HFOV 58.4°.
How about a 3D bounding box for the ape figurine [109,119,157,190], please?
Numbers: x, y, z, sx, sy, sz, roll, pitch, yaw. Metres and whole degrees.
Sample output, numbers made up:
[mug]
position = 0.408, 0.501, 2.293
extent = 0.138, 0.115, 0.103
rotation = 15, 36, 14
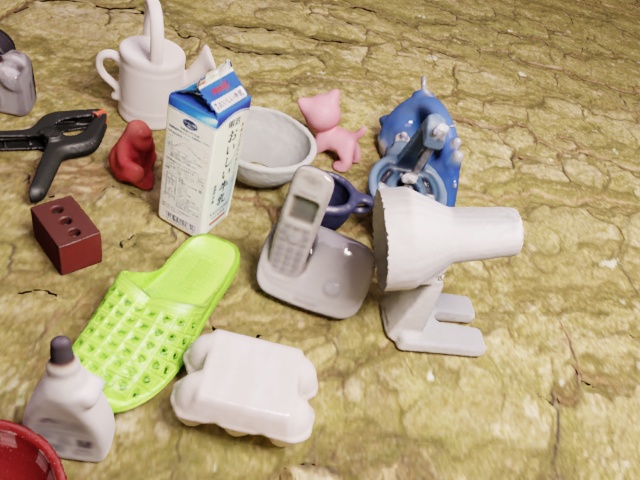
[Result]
[ape figurine]
position = -0.261, -0.128, 0.815
extent = 0.076, 0.092, 0.078
rotation = 28, 43, 9

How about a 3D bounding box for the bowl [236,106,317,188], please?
[bowl]
position = -0.093, -0.134, 0.898
extent = 0.167, 0.075, 0.167
rotation = 11, 43, -10

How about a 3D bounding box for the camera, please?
[camera]
position = -0.501, -0.274, 0.867
extent = 0.143, 0.101, 0.136
rotation = 11, 43, -10

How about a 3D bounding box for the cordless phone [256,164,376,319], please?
[cordless phone]
position = 0.007, 0.003, 0.713
extent = 0.147, 0.185, 0.094
rotation = 18, 42, -2

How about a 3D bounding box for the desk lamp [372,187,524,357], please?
[desk lamp]
position = 0.142, 0.036, 0.709
extent = 0.203, 0.213, 0.118
rotation = 8, 44, -13

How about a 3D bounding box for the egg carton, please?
[egg carton]
position = -0.076, 0.158, 0.607
extent = 0.150, 0.069, 0.107
rotation = 14, 43, -7

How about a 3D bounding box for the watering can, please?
[watering can]
position = -0.255, -0.282, 0.900
extent = 0.173, 0.194, 0.100
rotation = -21, 56, -36

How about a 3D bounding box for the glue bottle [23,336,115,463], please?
[glue bottle]
position = -0.219, 0.137, 0.497
extent = 0.078, 0.173, 0.037
rotation = 14, 43, -7

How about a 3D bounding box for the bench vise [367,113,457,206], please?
[bench vise]
position = 0.124, -0.114, 0.853
extent = 0.122, 0.220, 0.207
rotation = 0, 46, -21

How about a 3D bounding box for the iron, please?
[iron]
position = 0.195, -0.162, 0.988
extent = 0.119, 0.141, 0.258
rotation = -1, 46, -22

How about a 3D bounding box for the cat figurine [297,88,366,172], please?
[cat figurine]
position = 0.020, -0.196, 0.973
extent = 0.127, 0.118, 0.067
rotation = 29, 43, 10

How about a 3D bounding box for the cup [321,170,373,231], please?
[cup]
position = 0.012, -0.038, 0.824
extent = 0.118, 0.095, 0.091
rotation = 7, 44, -14
